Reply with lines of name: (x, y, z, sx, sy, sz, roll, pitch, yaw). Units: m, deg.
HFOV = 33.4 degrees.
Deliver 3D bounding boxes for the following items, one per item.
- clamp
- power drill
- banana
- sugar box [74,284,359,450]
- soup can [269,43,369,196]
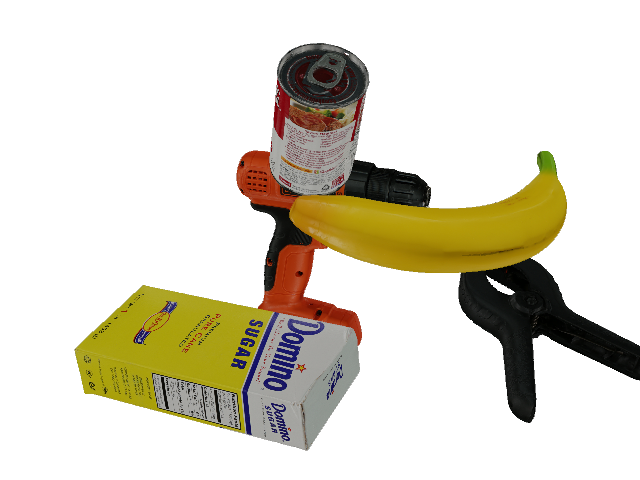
clamp: (0.167, 0.059, 0.802, 0.120, 0.039, 0.171, -4, 45, -21)
power drill: (0.008, 0.010, 1.016, 0.185, 0.188, 0.057, 10, 20, 16)
banana: (0.078, -0.010, 0.620, 0.197, 0.037, 0.070, -10, 43, -32)
sugar box: (-0.071, 0.083, 0.741, 0.176, 0.048, 0.093, 7, 32, 23)
soup can: (-0.003, -0.090, 0.817, 0.068, 0.068, 0.102, 0, -38, -7)
